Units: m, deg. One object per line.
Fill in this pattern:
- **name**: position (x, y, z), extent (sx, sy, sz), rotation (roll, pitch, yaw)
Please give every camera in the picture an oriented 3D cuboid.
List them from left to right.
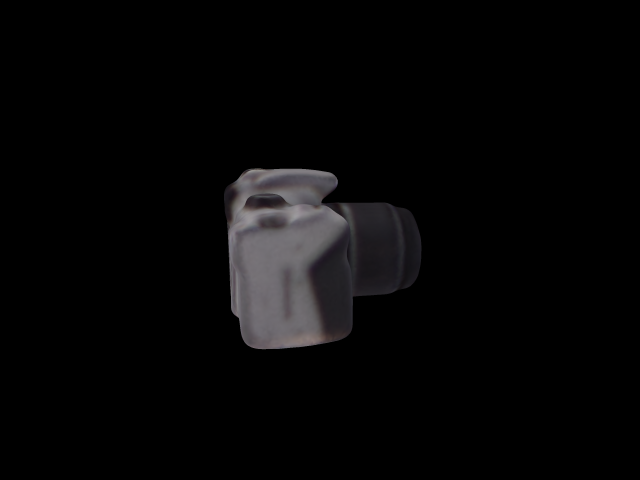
- **camera**: position (0.004, 0.001, 0.400), extent (0.137, 0.101, 0.143), rotation (-2, 11, -11)
